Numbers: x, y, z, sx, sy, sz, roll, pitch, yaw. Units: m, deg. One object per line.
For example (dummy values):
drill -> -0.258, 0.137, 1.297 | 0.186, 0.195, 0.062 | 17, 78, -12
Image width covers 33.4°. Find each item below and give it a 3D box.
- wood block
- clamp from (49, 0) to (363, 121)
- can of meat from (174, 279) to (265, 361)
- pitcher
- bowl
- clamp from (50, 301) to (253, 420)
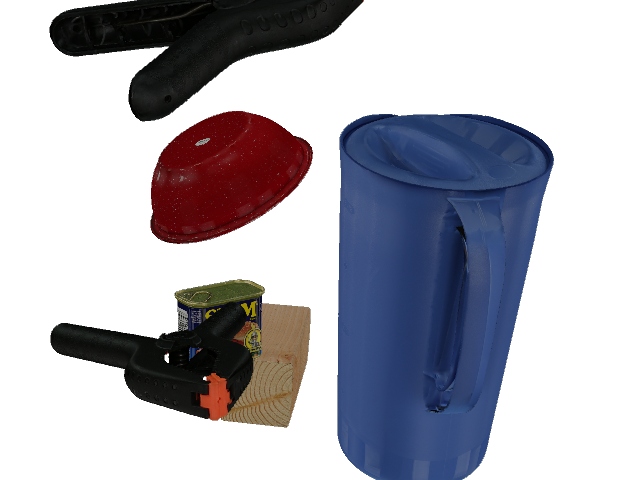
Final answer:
wood block -> -0.070, 0.162, 1.435 | 0.091, 0.090, 0.206 | 5, 17, 4
clamp -> -0.047, -0.110, 0.555 | 0.171, 0.039, 0.120 | -21, 43, -14
can of meat -> -0.115, 0.097, 1.221 | 0.101, 0.084, 0.058 | -10, 19, -35
pitcher -> 0.073, 0.047, 0.706 | 0.145, 0.243, 0.149 | 20, 31, 29
bowl -> -0.091, -0.067, 0.945 | 0.162, 0.055, 0.162 | -21, 29, 12
clamp -> -0.100, 0.087, 0.818 | 0.164, 0.036, 0.210 | -9, 14, -28
